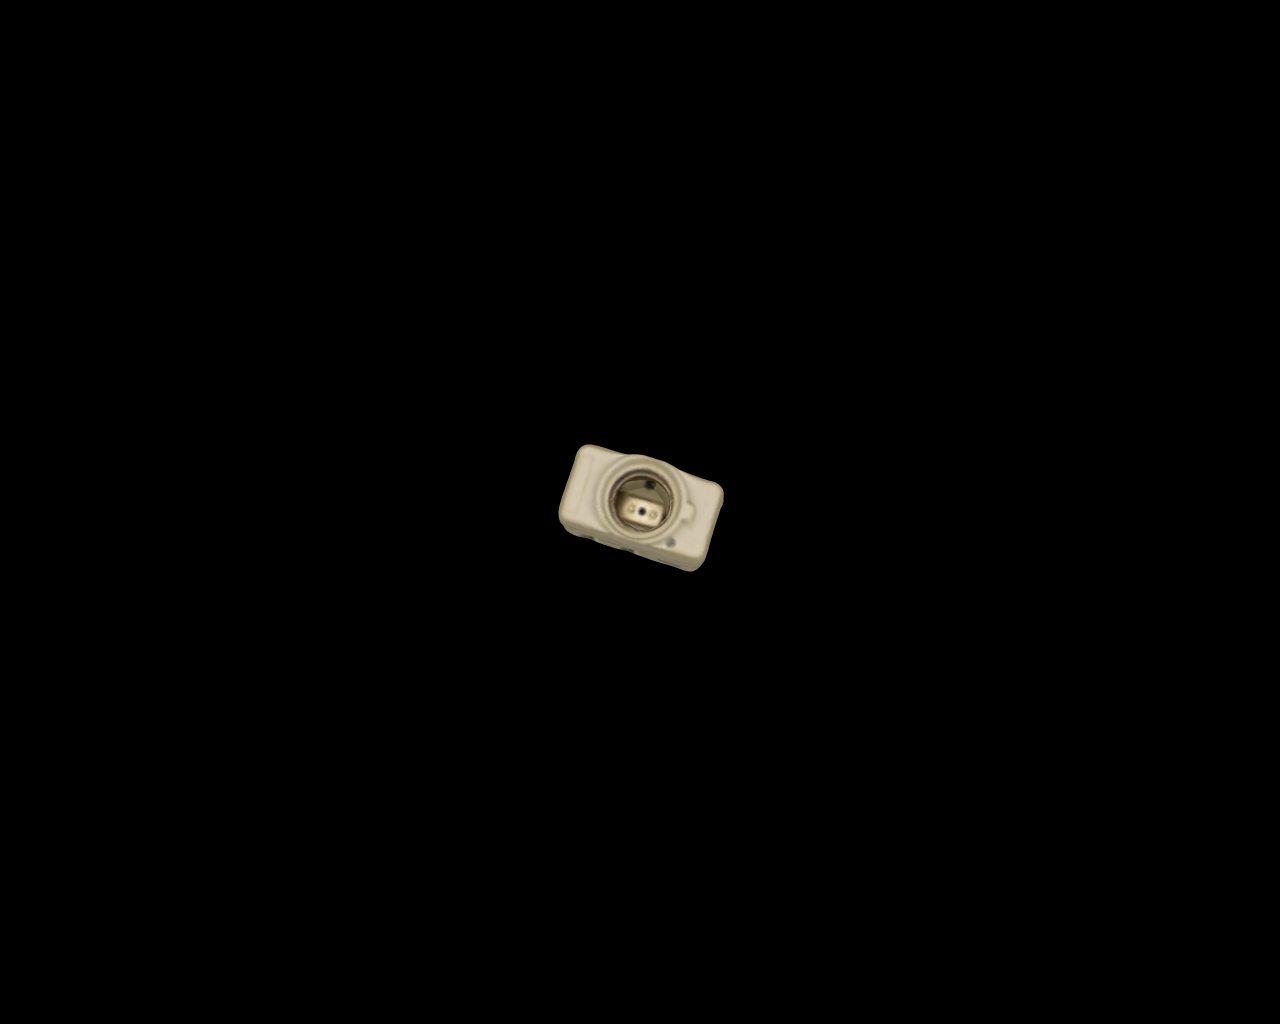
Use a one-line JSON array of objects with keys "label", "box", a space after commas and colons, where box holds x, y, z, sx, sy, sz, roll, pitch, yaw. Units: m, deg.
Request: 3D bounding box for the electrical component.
[{"label": "electrical component", "box": [0.001, -0.003, 0.650, 0.089, 0.050, 0.055, 18, -11, 4]}]
